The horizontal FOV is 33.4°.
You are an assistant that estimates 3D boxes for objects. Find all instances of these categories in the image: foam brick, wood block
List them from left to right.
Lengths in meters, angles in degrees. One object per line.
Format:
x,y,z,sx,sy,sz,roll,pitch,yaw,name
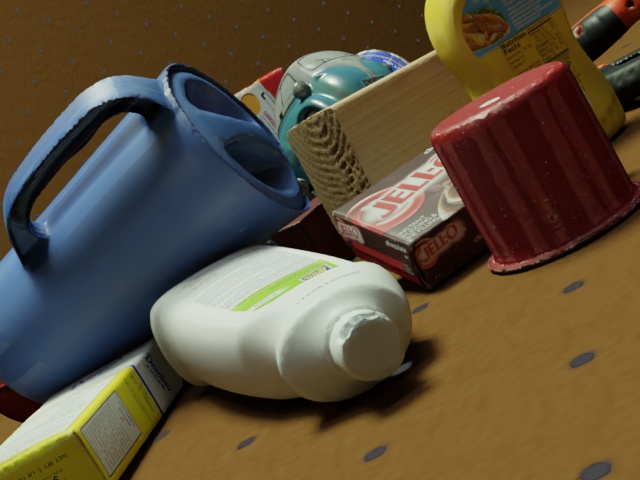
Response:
-0.006,0.001,0.844,0.053,0.051,0.078,-24,10,36,foam brick
0.091,-0.095,0.813,0.205,0.091,0.090,-31,5,-23,wood block

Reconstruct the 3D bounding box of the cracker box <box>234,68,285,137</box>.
-0.089,-0.055,1.093,0.213,0.164,0.072,-36,12,-34,cracker box

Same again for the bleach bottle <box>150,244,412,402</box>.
-0.021,0.048,0.574,0.102,0.068,0.251,-33,10,-14,bleach bottle

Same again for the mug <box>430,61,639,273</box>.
0.118,-0.046,0.571,0.093,0.081,0.117,-22,12,49,mug

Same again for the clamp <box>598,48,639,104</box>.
0.251,-0.129,0.760,0.164,0.036,0.210,-32,6,-23,clamp

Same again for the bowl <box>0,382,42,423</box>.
-0.211,0.110,0.904,0.162,0.055,0.162,-30,8,4,bowl

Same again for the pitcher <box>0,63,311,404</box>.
-0.140,0.000,0.737,0.243,0.149,0.145,-42,2,16,pitcher

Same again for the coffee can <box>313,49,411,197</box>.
0.038,-0.115,1.088,0.103,0.102,0.140,-22,23,47,coffee can

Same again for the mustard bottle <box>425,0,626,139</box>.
0.125,-0.138,0.720,0.096,0.191,0.058,-33,8,-19,mustard bottle

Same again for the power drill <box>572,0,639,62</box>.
0.239,-0.179,0.939,0.188,0.057,0.184,-44,1,37,power drill

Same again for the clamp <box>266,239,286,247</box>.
-0.085,0.030,0.816,0.172,0.120,0.039,-24,-29,22,clamp

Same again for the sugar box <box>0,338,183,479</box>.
-0.147,0.120,0.648,0.093,0.048,0.176,-29,4,11,sugar box

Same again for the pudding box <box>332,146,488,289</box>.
0.077,-0.023,0.651,0.113,0.039,0.090,-32,27,-19,pudding box
